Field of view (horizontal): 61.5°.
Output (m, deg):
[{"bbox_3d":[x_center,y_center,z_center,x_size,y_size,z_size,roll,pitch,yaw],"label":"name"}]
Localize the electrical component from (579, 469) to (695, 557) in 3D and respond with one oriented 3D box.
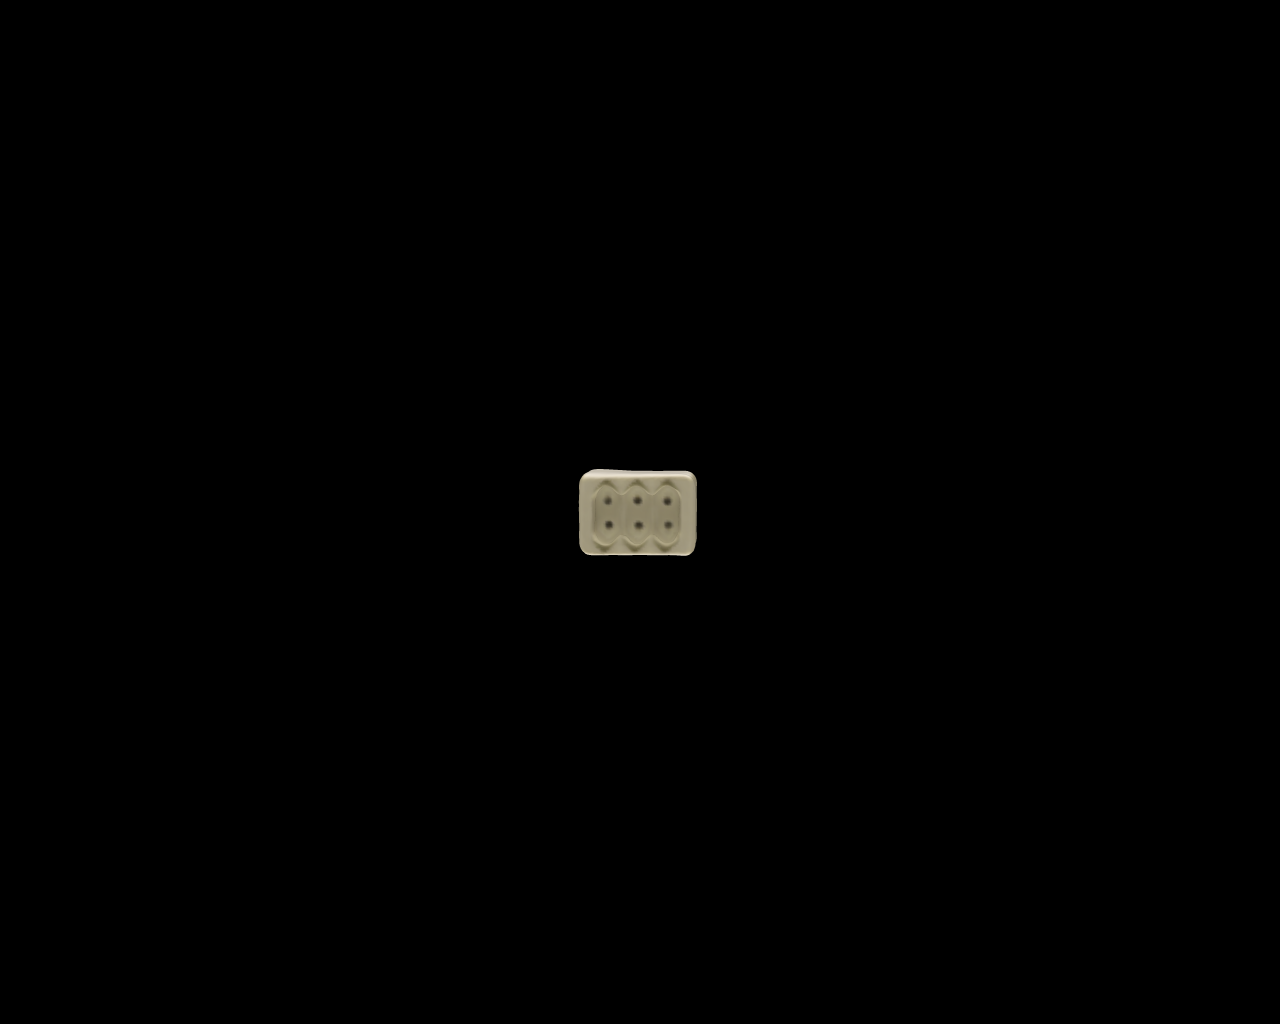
[{"bbox_3d":[0.001,-0.003,0.650,0.066,0.047,0.077,1,8,5],"label":"electrical component"}]
